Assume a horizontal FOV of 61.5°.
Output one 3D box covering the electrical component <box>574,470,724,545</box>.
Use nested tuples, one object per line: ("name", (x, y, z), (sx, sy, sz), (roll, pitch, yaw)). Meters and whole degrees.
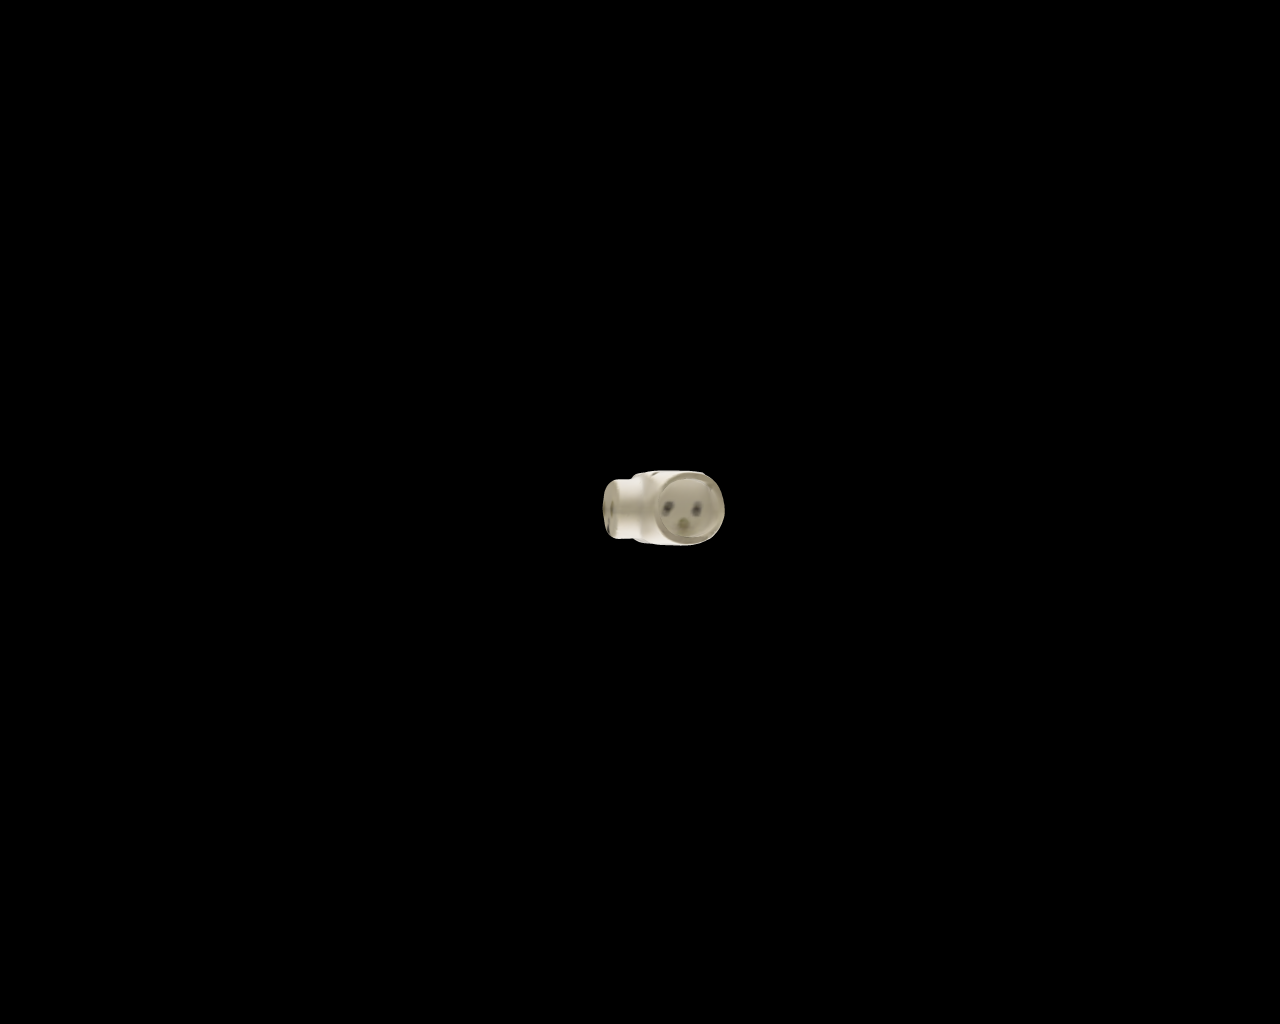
("electrical component", (0.001, -0.003, 0.650), (0.079, 0.043, 0.077), (0, 0, -15))
